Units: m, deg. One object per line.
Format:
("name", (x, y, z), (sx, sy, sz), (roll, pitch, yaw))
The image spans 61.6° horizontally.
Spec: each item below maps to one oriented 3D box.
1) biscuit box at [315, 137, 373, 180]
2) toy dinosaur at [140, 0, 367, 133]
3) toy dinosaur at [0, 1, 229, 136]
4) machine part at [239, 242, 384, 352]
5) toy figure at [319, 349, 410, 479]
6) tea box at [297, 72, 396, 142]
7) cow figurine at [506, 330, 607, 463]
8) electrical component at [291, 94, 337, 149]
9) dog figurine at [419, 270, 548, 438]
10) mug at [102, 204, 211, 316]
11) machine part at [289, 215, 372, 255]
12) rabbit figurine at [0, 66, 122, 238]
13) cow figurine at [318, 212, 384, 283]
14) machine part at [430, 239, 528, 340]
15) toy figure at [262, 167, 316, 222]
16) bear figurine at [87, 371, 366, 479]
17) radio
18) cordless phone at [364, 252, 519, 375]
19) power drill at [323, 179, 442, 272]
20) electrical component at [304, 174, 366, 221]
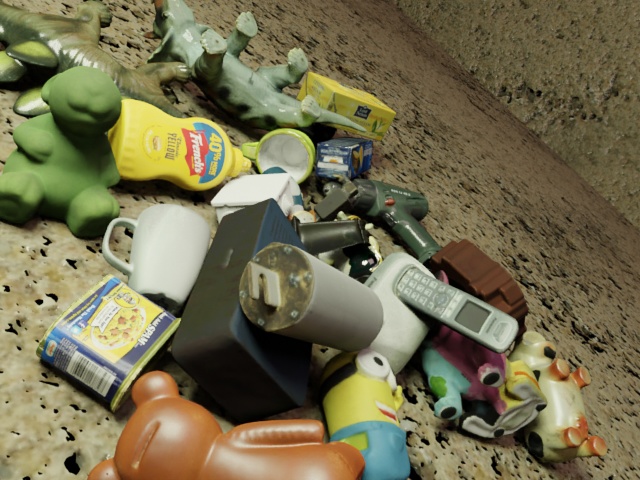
("biscuit box", (0.049, -0.151, 0.978), (0.063, 0.059, 0.202), (9, 16, 15))
("toy dinosaur", (-0.126, -0.257, 0.900), (0.404, 0.192, 0.131), (36, 63, -27))
("toy dinosaur", (-0.342, -0.243, 0.716), (0.471, 0.105, 0.199), (26, 36, -10))
("machine part", (-0.001, 0.061, 0.520), (0.243, 0.079, 0.079), (32, 23, -57))
("toy figure", (0.043, 0.196, 0.555), (0.082, 0.089, 0.180), (67, 15, -47))
("tea box", (0.051, -0.254, 1.032), (0.169, 0.068, 0.098), (4, 34, -42))
("cow figurine", (0.325, 0.223, 0.786), (0.085, 0.127, 0.195), (22, 49, -23))
("electrical component", (-0.025, -0.231, 1.060), (0.115, 0.058, 0.134), (35, 32, -1))
("dog figurine", (0.193, 0.144, 0.748), (0.191, 0.108, 0.219), (30, 24, -29))
("mug", (-0.173, 0.021, 0.566), (0.109, 0.081, 0.107), (24, 42, -28))
("machine part", (-0.001, -0.002, 0.724), (0.039, 0.139, 0.084), (68, 19, -53))
("rabbit figurine", (-0.251, -0.109, 0.566), (0.121, 0.170, 0.159), (20, 36, -28))
("cow figurine", (0.048, 0.011, 0.783), (0.068, 0.098, 0.167), (15, 38, -22))
("machine part", (0.239, 0.085, 0.825), (0.056, 0.179, 0.179), (-32, 66, -11))
("toy figure", (-0.044, -0.042, 0.801), (0.064, 0.057, 0.154), (-24, 60, -12))
("bear figurine", (-0.071, 0.193, 0.438), (0.196, 0.131, 0.120), (13, 66, 14))
("radio", (-0.064, 0.068, 0.575), (0.131, 0.073, 0.230), (57, 23, -29))
("cordless phone", (0.127, 0.110, 0.644), (0.184, 0.088, 0.146), (26, 63, 30))
("power drill", (0.131, -0.023, 0.940), (0.232, 0.086, 0.207), (0, 41, -44))
("electrical component", (0.019, -0.062, 0.855), (0.045, 0.102, 0.078), (52, 9, 15))
